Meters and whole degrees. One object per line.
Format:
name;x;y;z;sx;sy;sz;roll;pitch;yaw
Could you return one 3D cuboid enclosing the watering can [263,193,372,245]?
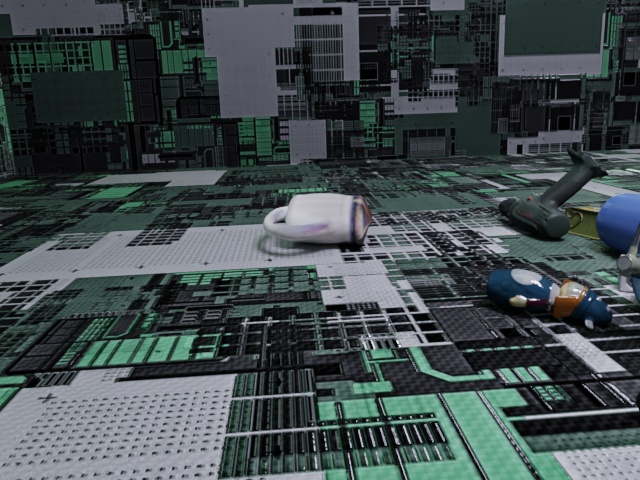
watering can;0.003;-0.057;1.135;0.224;0.103;0.352;1;15;9
